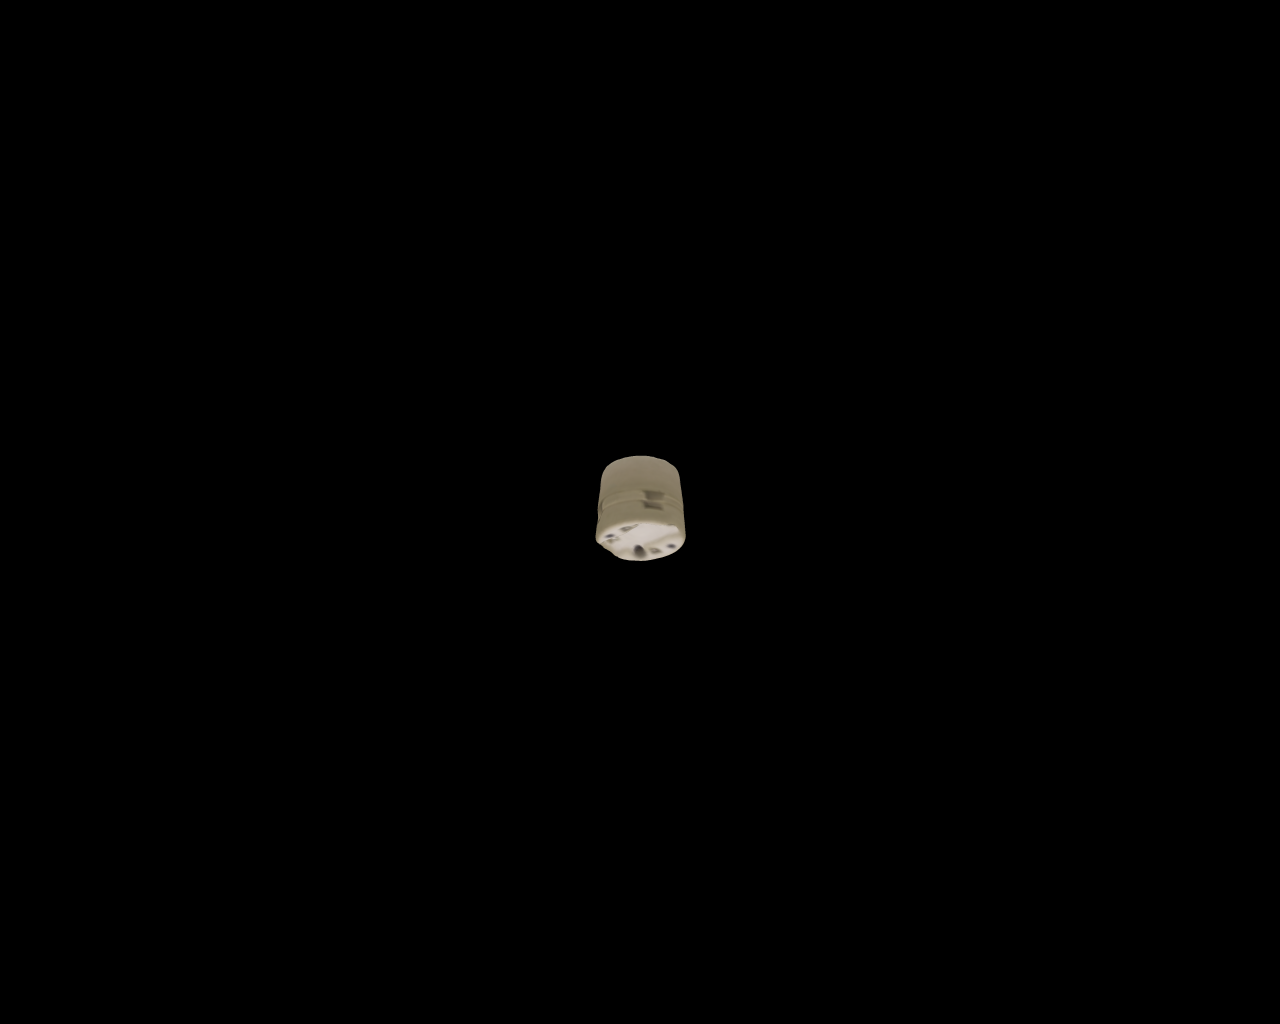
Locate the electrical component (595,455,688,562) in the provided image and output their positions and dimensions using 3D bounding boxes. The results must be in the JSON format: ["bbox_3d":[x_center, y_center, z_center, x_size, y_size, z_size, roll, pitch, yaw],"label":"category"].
[{"bbox_3d":[0.001,-0.003,0.650,0.055,0.047,0.055,0,-28,0],"label":"electrical component"}]
